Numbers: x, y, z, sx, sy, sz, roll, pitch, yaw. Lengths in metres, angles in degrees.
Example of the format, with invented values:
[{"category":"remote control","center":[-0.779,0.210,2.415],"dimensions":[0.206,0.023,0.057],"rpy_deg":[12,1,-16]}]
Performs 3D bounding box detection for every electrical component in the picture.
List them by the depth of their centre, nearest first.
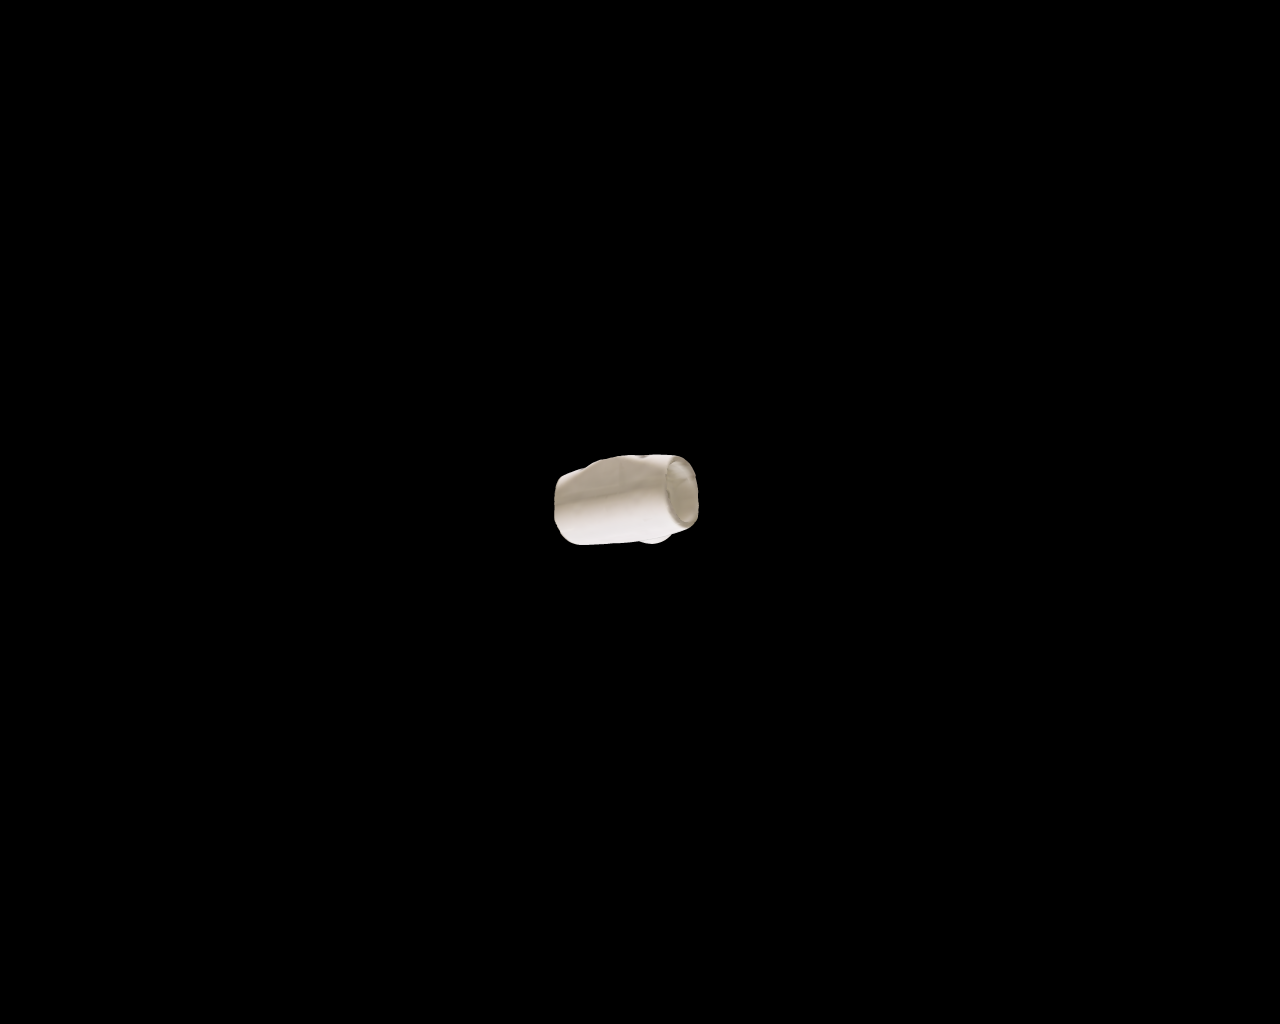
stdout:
[{"category":"electrical component","center":[0.001,-0.003,0.650],"dimensions":[0.077,0.044,0.079],"rpy_deg":[-9,-19,29]}]
